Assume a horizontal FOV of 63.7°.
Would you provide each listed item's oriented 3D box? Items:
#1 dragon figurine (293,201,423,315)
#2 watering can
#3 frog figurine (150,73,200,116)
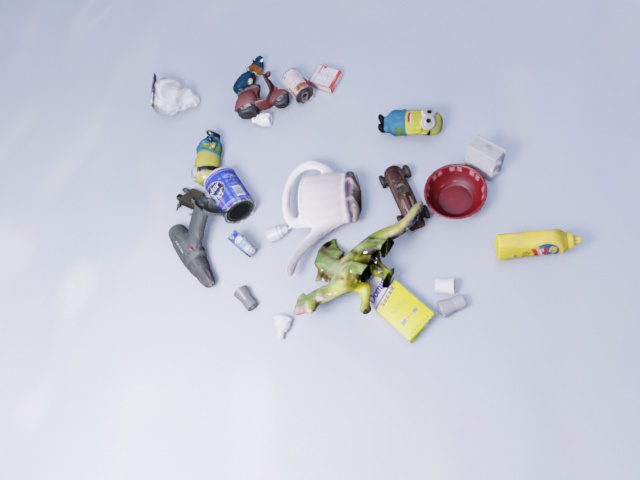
[{"bbox_3d":[0.079,0.042,1.322,0.244,0.120,0.416,15,58,44],"label":"dragon figurine"},{"bbox_3d":[0.004,-0.071,1.407,0.224,0.102,0.354,-6,64,12],"label":"watering can"},{"bbox_3d":[-0.492,-0.484,1.751,0.159,0.120,0.140,7,54,-20],"label":"frog figurine"}]
